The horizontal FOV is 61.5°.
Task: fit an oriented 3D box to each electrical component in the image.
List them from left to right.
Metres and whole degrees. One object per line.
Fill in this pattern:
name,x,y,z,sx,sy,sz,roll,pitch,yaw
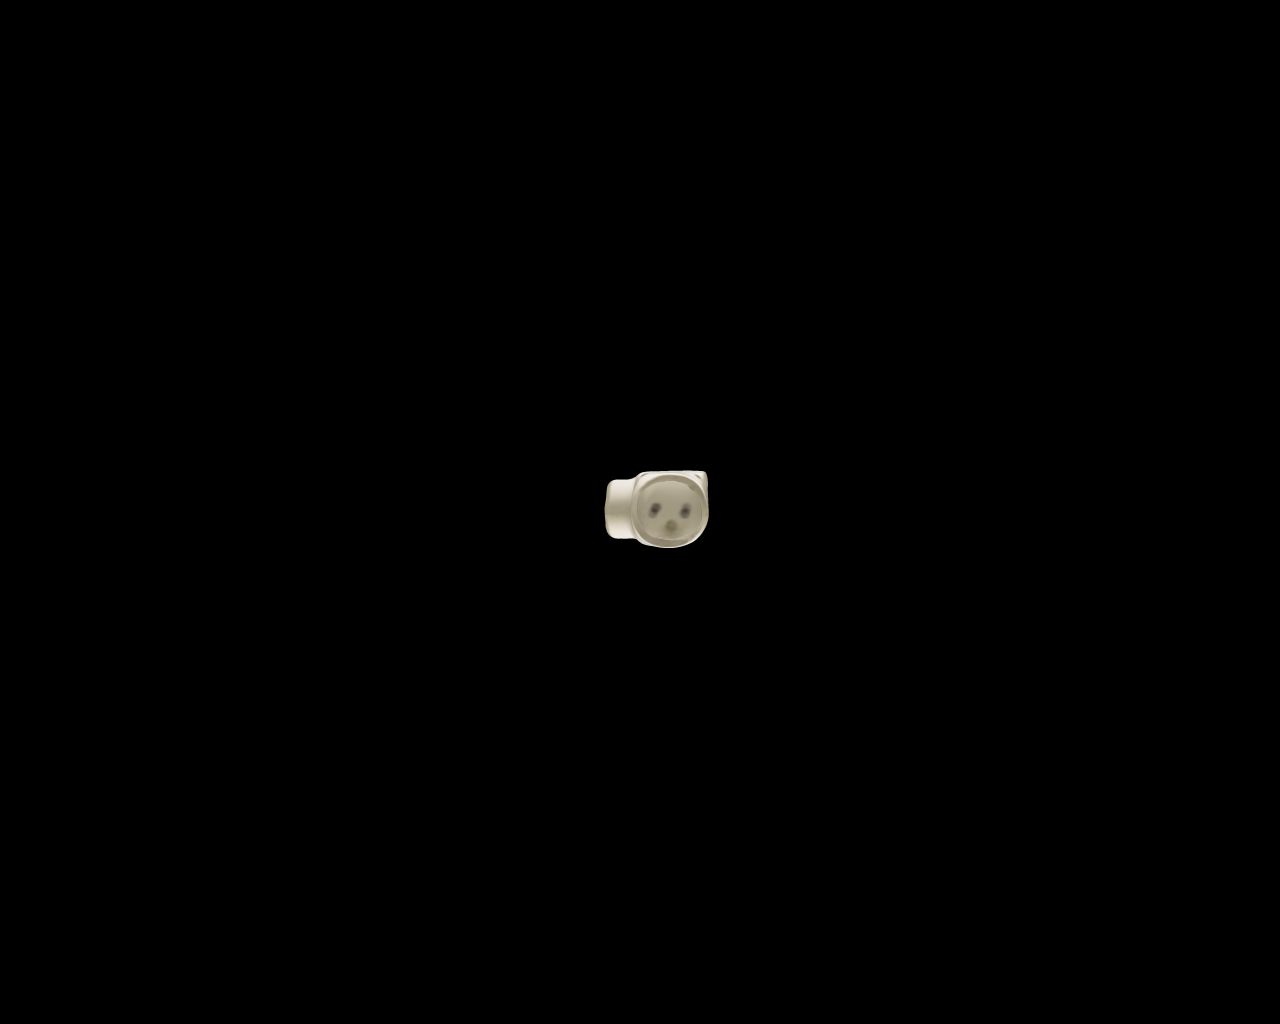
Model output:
electrical component,0.001,-0.003,0.650,0.079,0.043,0.077,0,2,4
